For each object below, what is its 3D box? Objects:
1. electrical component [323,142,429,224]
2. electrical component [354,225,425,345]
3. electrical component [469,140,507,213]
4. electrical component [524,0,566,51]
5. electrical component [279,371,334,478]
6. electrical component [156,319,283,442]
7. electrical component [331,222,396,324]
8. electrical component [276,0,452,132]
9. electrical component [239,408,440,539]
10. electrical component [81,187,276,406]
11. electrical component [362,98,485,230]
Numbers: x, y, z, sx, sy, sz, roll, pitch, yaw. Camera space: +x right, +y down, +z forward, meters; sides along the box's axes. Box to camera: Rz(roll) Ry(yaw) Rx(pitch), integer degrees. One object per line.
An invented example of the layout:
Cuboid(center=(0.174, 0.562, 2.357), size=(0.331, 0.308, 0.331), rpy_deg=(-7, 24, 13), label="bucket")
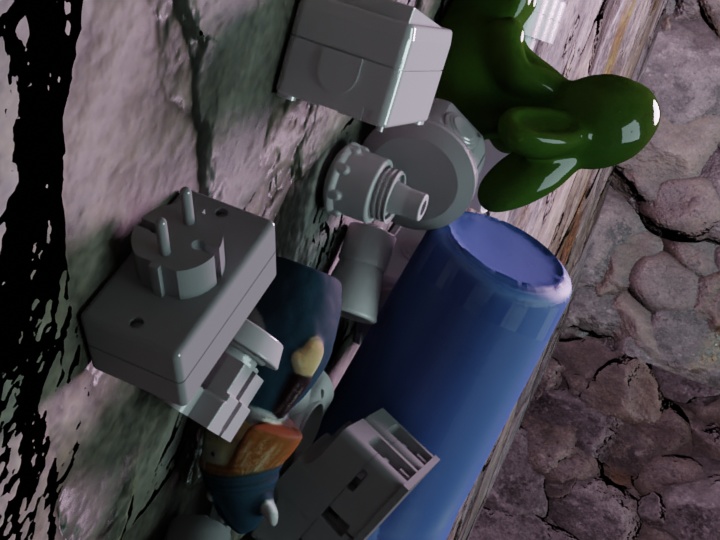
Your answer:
Cuboid(center=(0.011, -0.049, 0.666), size=(0.048, 0.062, 0.048), rpy_deg=(21, 90, -76), label="electrical component")
Cuboid(center=(0.039, 0.013, 0.879), size=(0.099, 0.048, 0.099), rpy_deg=(-55, 160, -42), label="electrical component")
Cuboid(center=(0.123, -0.101, 0.996), size=(0.099, 0.064, 0.099), rpy_deg=(21, 90, -76), label="electrical component")
Cuboid(center=(0.134, -0.203, 0.914), size=(0.138, 0.052, 0.073), rpy_deg=(-25, 134, -70), label="electrical component")
Cuboid(center=(-0.049, 0.080, 0.665), size=(0.077, 0.044, 0.079), rpy_deg=(-52, 157, -49), label="electrical component")
Cuboid(center=(-0.071, 0.051, 0.546), size=(0.055, 0.048, 0.066), rpy_deg=(-58, 164, -11), label="electrical component")
Cuboid(center=(0.000, 0.000, 0.741), size=(0.044, 0.044, 0.065), rpy_deg=(50, 57, -74), label="electrical component")
Cuboid(center=(0.007, -0.113, 0.564), size=(0.096, 0.062, 0.061), rpy_deg=(-28, 137, -68), label="electrical component")
Cuboid(center=(-0.041, 0.175, 0.686), size=(0.186, 0.060, 0.105), rpy_deg=(-49, 169, 9), label="electrical component")
Cuboid(center=(-0.075, -0.002, 0.451), size=(0.075, 0.047, 0.083), rpy_deg=(94, 22, -50), label="electrical component")
Cuboid(center=(0.042, -0.071, 0.716), size=(0.051, 0.080, 0.080), rpy_deg=(-58, 163, -53), label="electrical component")
